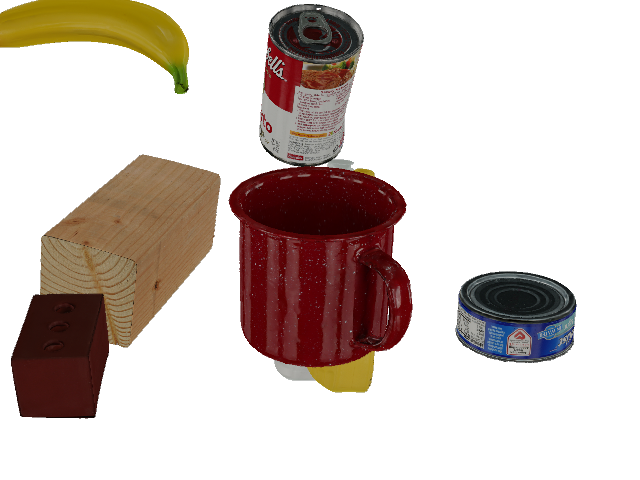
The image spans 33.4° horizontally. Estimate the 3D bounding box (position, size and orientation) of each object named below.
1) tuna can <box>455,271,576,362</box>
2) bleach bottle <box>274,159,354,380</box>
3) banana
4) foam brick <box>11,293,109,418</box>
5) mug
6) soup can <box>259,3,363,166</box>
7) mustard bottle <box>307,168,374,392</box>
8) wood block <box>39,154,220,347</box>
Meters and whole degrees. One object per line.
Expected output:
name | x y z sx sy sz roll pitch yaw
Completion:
tuna can | 0.142 0.054 0.777 0.086 0.034 0.086 0 23 0
bleach bottle | 0.006 0.032 1.224 0.102 0.251 0.068 -1 16 -18
banana | -0.183 -0.170 0.864 0.198 0.069 0.037 14 -39 18
foam brick | -0.179 0.079 0.743 0.053 0.051 0.078 0 31 -3
mug | 0.005 0.019 0.569 0.093 0.081 0.117 -20 34 -38
soup can | -0.009 -0.114 0.791 0.068 0.068 0.102 0 -43 -9
mustard bottle | 0.027 0.031 0.943 0.058 0.192 0.096 3 18 -13
wood block | -0.174 0.003 1.006 0.090 0.091 0.205 15 27 10
